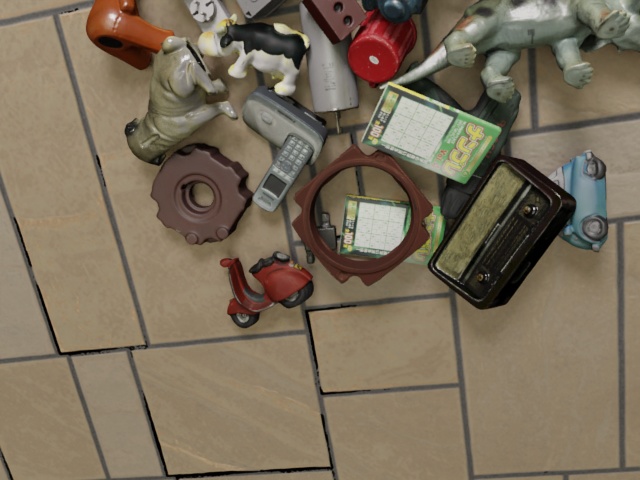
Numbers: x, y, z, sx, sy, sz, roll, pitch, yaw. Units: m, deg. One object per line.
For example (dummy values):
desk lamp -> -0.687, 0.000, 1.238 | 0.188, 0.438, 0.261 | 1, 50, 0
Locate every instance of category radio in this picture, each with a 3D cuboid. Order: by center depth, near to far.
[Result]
radio -> 0.287, -0.006, 0.859 | 0.131, 0.073, 0.229 | 46, 122, 33

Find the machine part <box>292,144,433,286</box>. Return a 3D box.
machine part -> 0.070, -0.040, 0.894 | 0.201, 0.087, 0.201 | -39, 91, 10

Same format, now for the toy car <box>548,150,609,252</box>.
toy car -> 0.402, -0.060, 0.856 | 0.103, 0.109, 0.161 | -4, 99, 26

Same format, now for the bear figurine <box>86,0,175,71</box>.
bear figurine -> -0.302, -0.391, 0.848 | 0.120, 0.132, 0.195 | -7, 75, 43

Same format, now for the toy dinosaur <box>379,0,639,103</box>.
toy dinosaur -> 0.291, -0.303, 0.767 | 0.405, 0.192, 0.131 | 0, 139, 14

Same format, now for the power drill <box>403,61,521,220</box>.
power drill -> 0.193, -0.169, 0.859 | 0.207, 0.086, 0.232 | 32, 109, 1

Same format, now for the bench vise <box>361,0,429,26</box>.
bench vise -> 0.094, -0.414, 0.758 | 0.241, 0.128, 0.223 | 23, 79, 13

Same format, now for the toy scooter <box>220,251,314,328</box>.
toy scooter -> -0.109, 0.074, 0.977 | 0.184, 0.075, 0.135 | -26, 101, 19

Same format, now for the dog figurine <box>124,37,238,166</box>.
dog figurine -> -0.251, -0.214, 0.847 | 0.191, 0.121, 0.172 | -28, 133, 7

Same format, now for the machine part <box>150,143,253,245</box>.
machine part -> -0.210, -0.079, 0.950 | 0.179, 0.056, 0.179 | 2, 106, 7

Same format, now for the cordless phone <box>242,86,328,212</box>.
cordless phone -> -0.084, -0.149, 0.900 | 0.146, 0.089, 0.184 | 33, 113, -4

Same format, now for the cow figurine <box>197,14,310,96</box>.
cow figurine -> -0.103, -0.296, 0.819 | 0.167, 0.068, 0.098 | 20, 137, -5

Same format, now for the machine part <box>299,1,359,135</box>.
machine part -> 0.015, -0.288, 0.843 | 0.079, 0.079, 0.243 | -5, 106, 9

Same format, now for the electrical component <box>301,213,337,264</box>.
electrical component -> -0.002, -0.003, 0.964 | 0.063, 0.021, 0.093 | -2, 107, 9
